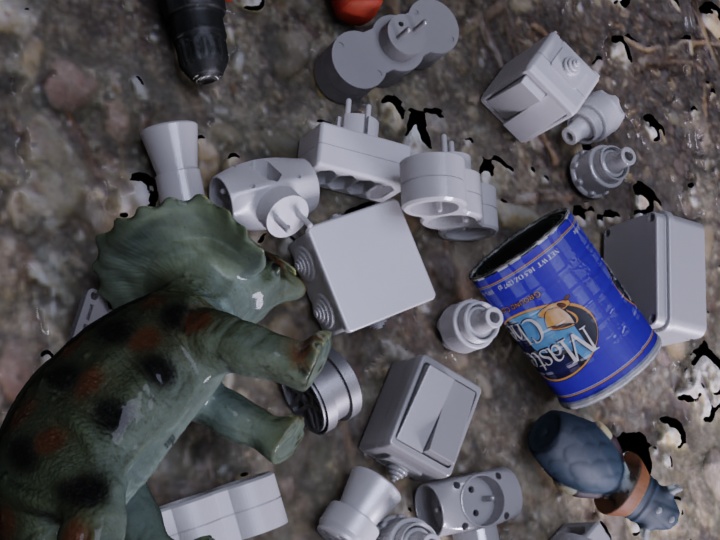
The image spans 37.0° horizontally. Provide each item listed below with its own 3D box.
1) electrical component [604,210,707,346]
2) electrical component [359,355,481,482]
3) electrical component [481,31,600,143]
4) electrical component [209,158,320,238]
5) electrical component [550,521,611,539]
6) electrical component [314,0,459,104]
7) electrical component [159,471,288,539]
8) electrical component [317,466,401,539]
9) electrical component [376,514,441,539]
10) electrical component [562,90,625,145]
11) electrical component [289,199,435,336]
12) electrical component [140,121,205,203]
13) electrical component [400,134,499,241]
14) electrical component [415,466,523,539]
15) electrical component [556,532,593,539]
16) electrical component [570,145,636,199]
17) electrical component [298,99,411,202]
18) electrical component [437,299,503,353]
[{"bbox_3d":[0.269,0.009,0.987,0.057,0.078,0.113,13,71,-27],"label":"electrical component"},{"bbox_3d":[0.048,0.123,0.854,0.062,0.061,0.096,31,65,-17],"label":"electrical component"},{"bbox_3d":[0.163,-0.163,0.967,0.062,0.096,0.061,42,63,-11],"label":"electrical component"},{"bbox_3d":[-0.066,-0.051,0.837,0.077,0.043,0.079,-15,39,-29],"label":"electrical component"},{"bbox_3d":[0.181,0.265,0.893,0.083,0.047,0.075,-39,96,-29],"label":"electrical component"},{"bbox_3d":[0.032,-0.194,0.921,0.138,0.074,0.052,-30,92,-30],"label":"electrical component"},{"bbox_3d":[-0.114,0.197,0.757,0.138,0.052,0.073,-14,84,-28],"label":"electrical component"},{"bbox_3d":[-0.001,0.185,0.823,0.045,0.045,0.055,42,63,-11],"label":"electrical component"},{"bbox_3d":[0.040,0.212,0.827,0.048,0.062,0.048,7,74,-25],"label":"electrical component"},{"bbox_3d":[0.217,-0.140,1.020,0.062,0.043,0.043,-36,94,-28],"label":"electrical component"},{"bbox_3d":[0.000,0.000,0.869,0.100,0.048,0.099,-20,87,-30],"label":"electrical component"},{"bbox_3d":[-0.140,-0.077,0.823,0.044,0.044,0.065,-10,86,-29],"label":"electrical component"},{"bbox_3d":[0.074,-0.075,0.893,0.138,0.052,0.073,26,59,-63],"label":"electrical component"},{"bbox_3d":[0.091,0.204,0.865,0.077,0.044,0.079,-6,80,-28],"label":"electrical component"},{"bbox_3d":[0.176,0.257,0.838,0.079,0.043,0.077,34,64,-16],"label":"electrical component"},{"bbox_3d":[0.231,-0.097,1.004,0.048,0.062,0.048,7,73,-26],"label":"electrical component"},{"bbox_3d":[-0.004,-0.106,0.895,0.083,0.047,0.075,13,72,-24],"label":"electrical component"},{"bbox_3d":[0.096,0.045,0.898,0.043,0.062,0.043,7,74,-25],"label":"electrical component"}]
